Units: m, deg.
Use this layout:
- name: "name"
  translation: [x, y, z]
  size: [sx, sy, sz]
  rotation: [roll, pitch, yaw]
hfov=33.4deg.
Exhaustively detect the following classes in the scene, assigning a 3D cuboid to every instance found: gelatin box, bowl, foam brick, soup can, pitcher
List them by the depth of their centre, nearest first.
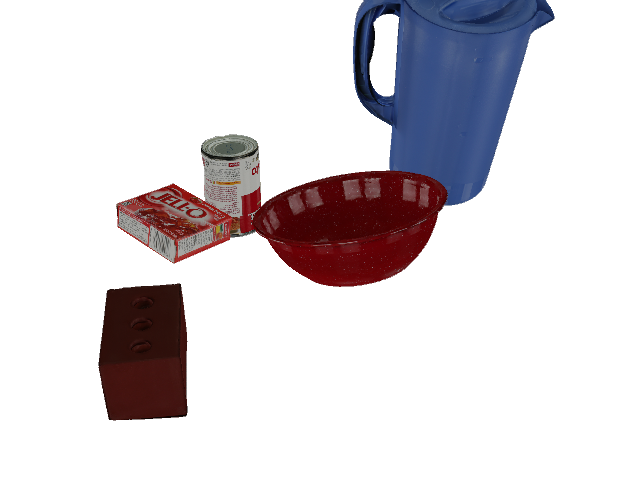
- name: "foam brick"
  translation: [-0.116, 0.074, 0.710]
  size: [0.053, 0.051, 0.078]
  rotation: [-4, 36, -5]
- name: "bowl"
  translation: [0.028, -0.006, 0.883]
  size: [0.162, 0.055, 0.162]
  rotation: [-9, 22, 3]
- name: "gelatin box"
  translation: [-0.142, -0.019, 1.031]
  size: [0.089, 0.030, 0.073]
  rotation: [30, 37, 33]
- name: "pitcher"
  translation: [0.124, -0.155, 1.085]
  size: [0.149, 0.243, 0.144]
  rotation: [37, 54, 27]
- name: "soup can"
  translation: [-0.103, -0.064, 1.240]
  size: [0.068, 0.102, 0.068]
  rotation: [-1, 29, 0]
